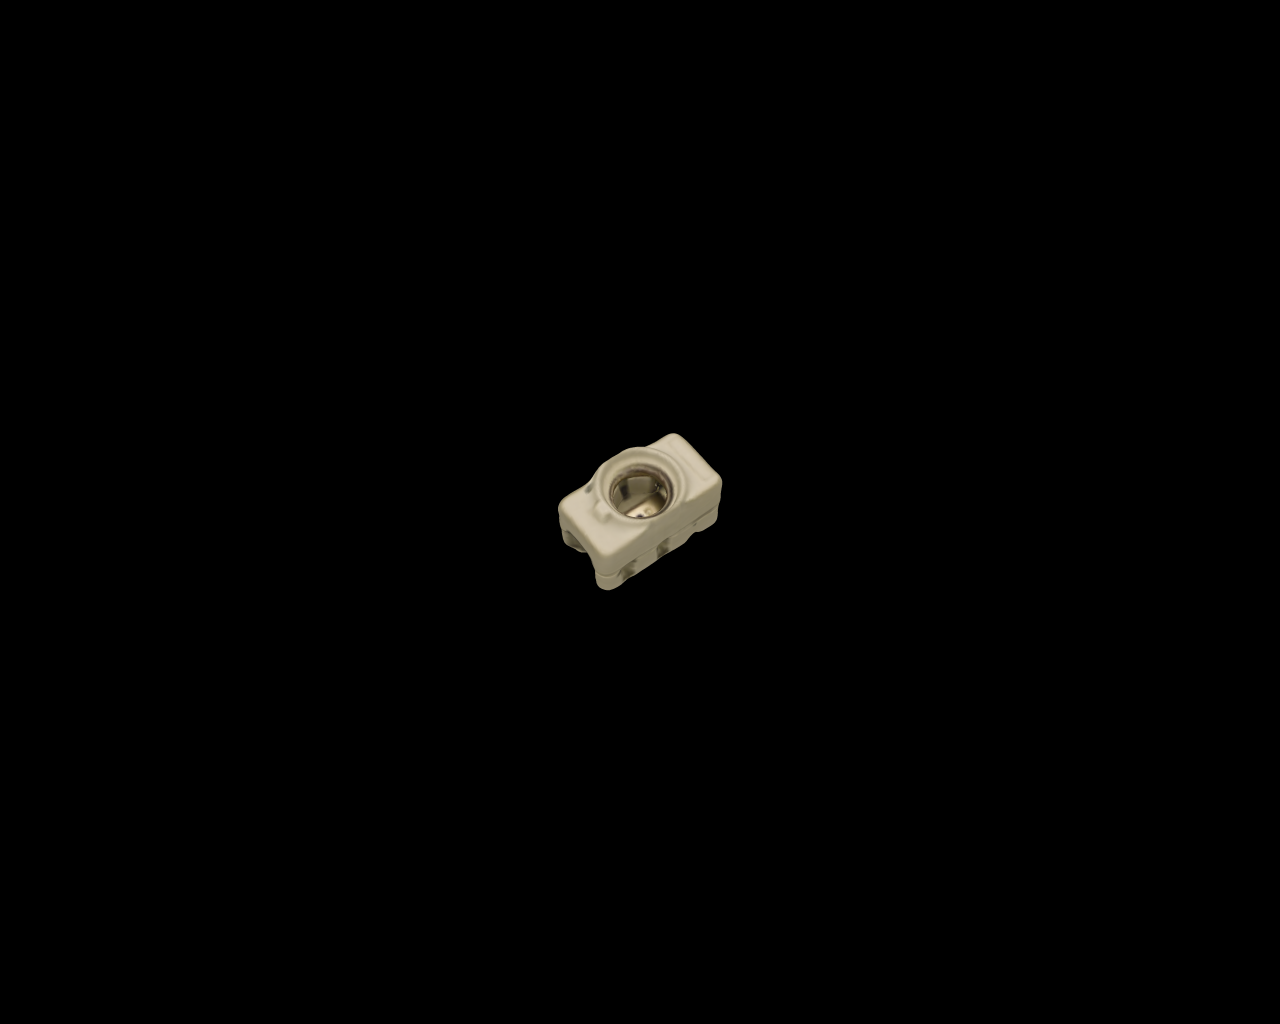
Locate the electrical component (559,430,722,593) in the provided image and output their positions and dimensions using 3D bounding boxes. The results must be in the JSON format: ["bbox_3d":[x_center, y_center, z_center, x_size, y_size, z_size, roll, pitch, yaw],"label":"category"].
[{"bbox_3d":[0.001,-0.003,0.650,0.090,0.050,0.055,-32,-26,-18],"label":"electrical component"}]
